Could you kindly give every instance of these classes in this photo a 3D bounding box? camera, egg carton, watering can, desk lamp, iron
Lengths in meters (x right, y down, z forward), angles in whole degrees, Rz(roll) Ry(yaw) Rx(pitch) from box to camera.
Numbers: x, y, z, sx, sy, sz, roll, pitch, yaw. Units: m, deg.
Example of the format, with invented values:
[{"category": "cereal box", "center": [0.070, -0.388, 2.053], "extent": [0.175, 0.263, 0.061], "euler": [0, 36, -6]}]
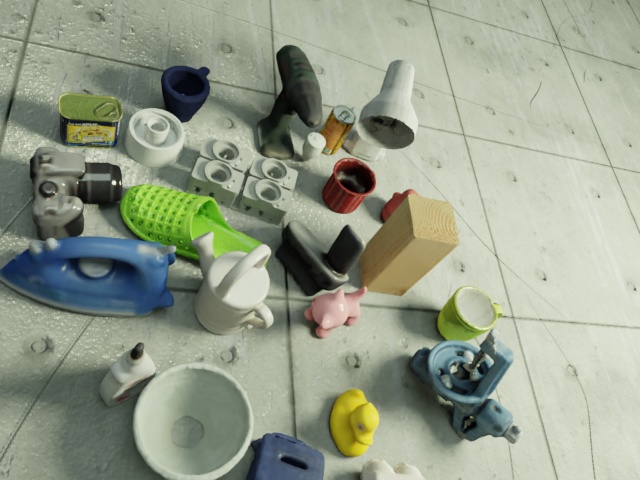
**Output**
[{"category": "camera", "center": [-0.393, -0.085, 0.930], "extent": [0.137, 0.100, 0.143], "euler": [-3, 61, -26]}, {"category": "egg carton", "center": [0.109, 0.414, 0.867], "extent": [0.107, 0.069, 0.150], "euler": [14, 55, -16]}, {"category": "watering can", "center": [-0.137, 0.064, 0.896], "extent": [0.173, 0.194, 0.101], "euler": [29, 52, -5]}, {"category": "desk lamp", "center": [0.129, -0.261, 1.209], "extent": [0.118, 0.213, 0.203], "euler": [19, 54, -12]}, {"category": "iron", "center": [-0.342, 0.035, 0.853], "extent": [0.259, 0.141, 0.118], "euler": [5, 58, -22]}]

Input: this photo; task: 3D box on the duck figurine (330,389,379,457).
[{"category": "duck figurine", "center": [0.064, 0.286, 0.917], "extent": [0.078, 0.086, 0.104], "euler": [11, 56, -18]}]

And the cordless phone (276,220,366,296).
[{"category": "cordless phone", "center": [0.009, 0.004, 1.006], "extent": [0.147, 0.185, 0.094], "euler": [47, 53, 9]}]

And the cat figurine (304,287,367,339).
[{"category": "cat figurine", "center": [0.030, 0.116, 0.987], "extent": [0.128, 0.117, 0.067], "euler": [-24, 72, -34]}]

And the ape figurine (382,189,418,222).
[{"category": "ape figurine", "center": [0.174, -0.071, 1.187], "extent": [0.076, 0.092, 0.077], "euler": [-3, 61, -26]}]

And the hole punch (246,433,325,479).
[{"category": "hole punch", "center": [-0.049, 0.335, 0.831], "extent": [0.109, 0.091, 0.101], "euler": [23, 53, -10]}]

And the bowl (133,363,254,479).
[{"category": "bowl", "center": [-0.185, 0.267, 0.822], "extent": [0.168, 0.074, 0.167], "euler": [12, 56, -18]}]

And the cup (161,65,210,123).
[{"category": "cup", "center": [-0.261, -0.283, 1.119], "extent": [0.091, 0.095, 0.118], "euler": [35, 52, -1]}]

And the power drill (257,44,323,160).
[{"category": "power drill", "center": [-0.057, -0.257, 1.124], "extent": [0.076, 0.208, 0.229], "euler": [2, 60, -23]}]

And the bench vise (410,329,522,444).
[{"category": "bench vise", "center": [0.276, 0.235, 0.961], "extent": [0.207, 0.219, 0.122], "euler": [35, 52, -1]}]

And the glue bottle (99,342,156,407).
[{"category": "glue bottle", "center": [-0.257, 0.176, 0.783], "extent": [0.078, 0.173, 0.037], "euler": [-31, 76, -35]}]
